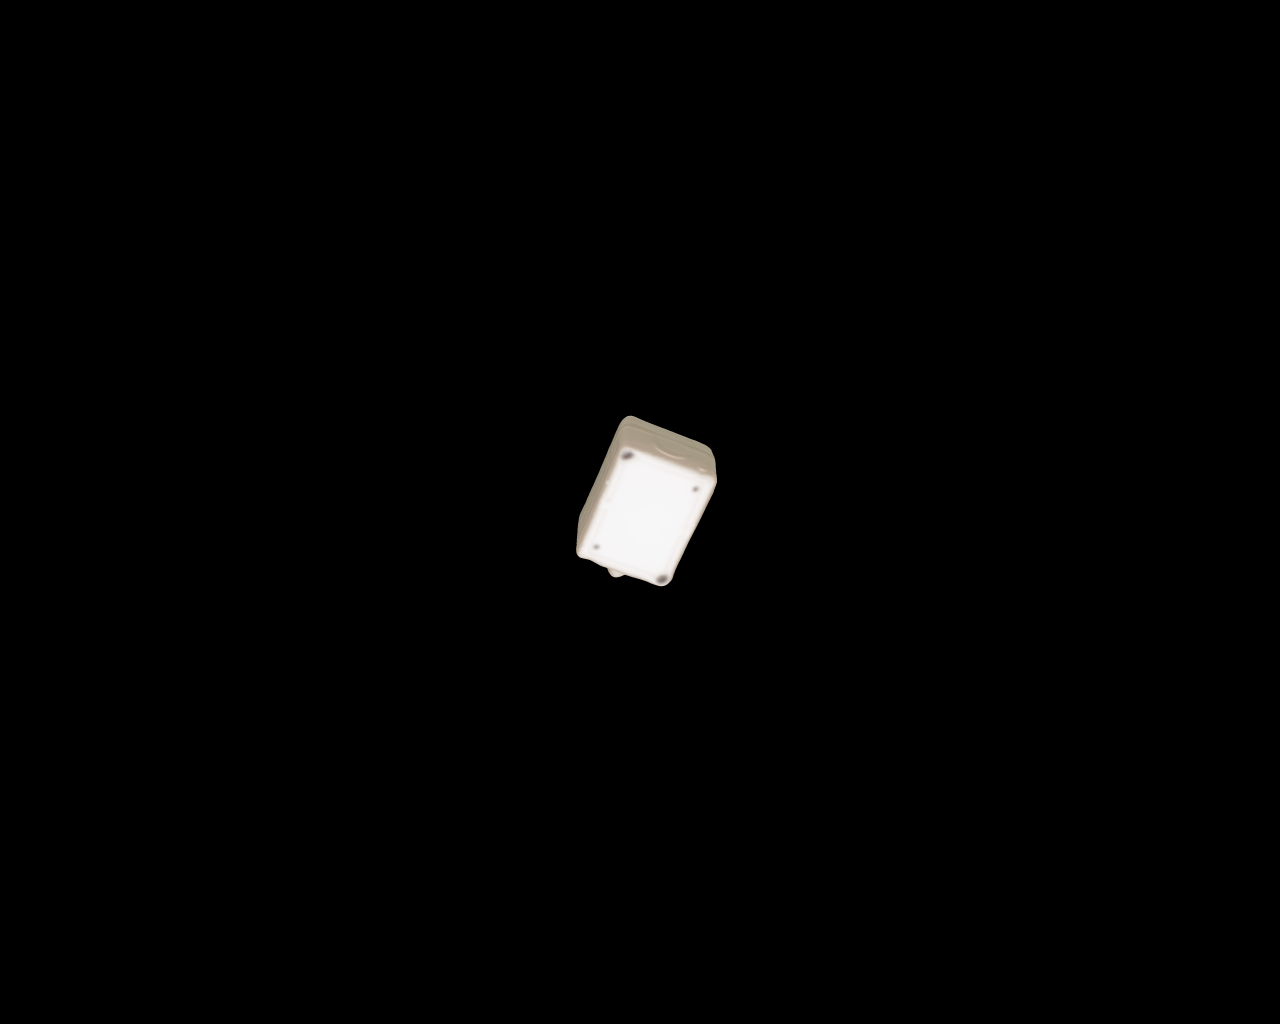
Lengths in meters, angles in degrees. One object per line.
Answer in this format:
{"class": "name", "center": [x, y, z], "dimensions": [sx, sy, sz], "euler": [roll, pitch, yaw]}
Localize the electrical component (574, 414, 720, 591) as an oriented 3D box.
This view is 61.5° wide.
{"class": "electrical component", "center": [0.001, -0.003, 0.650], "dimensions": [0.062, 0.096, 0.061], "euler": [20, 24, -9]}
